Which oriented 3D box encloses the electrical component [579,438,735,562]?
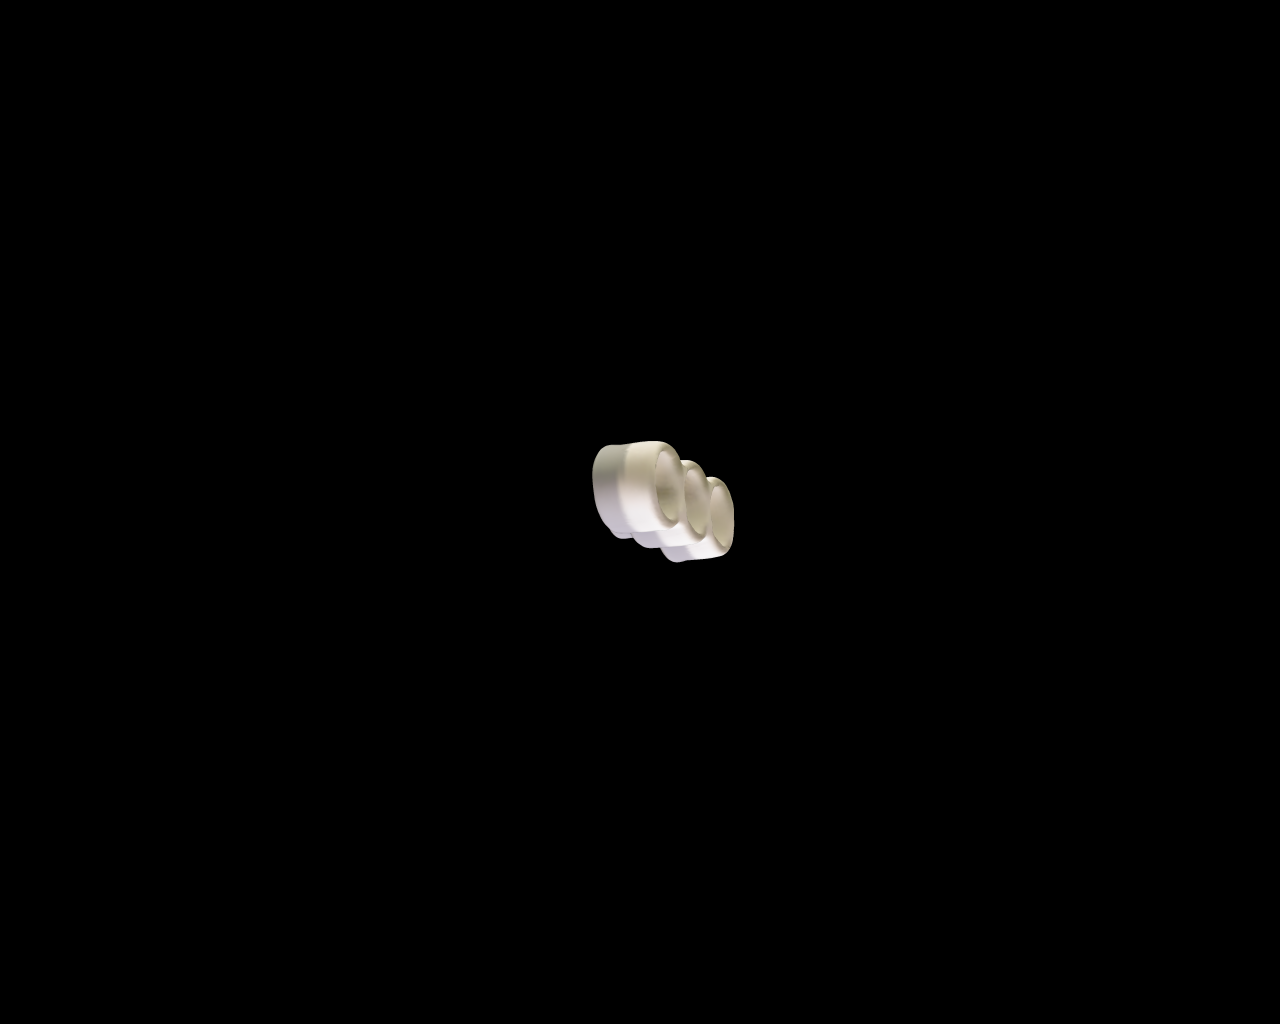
[{"bbox_3d":[0.001,-0.003,0.650,0.074,0.052,0.138,-6,-15,23],"label":"electrical component"}]
